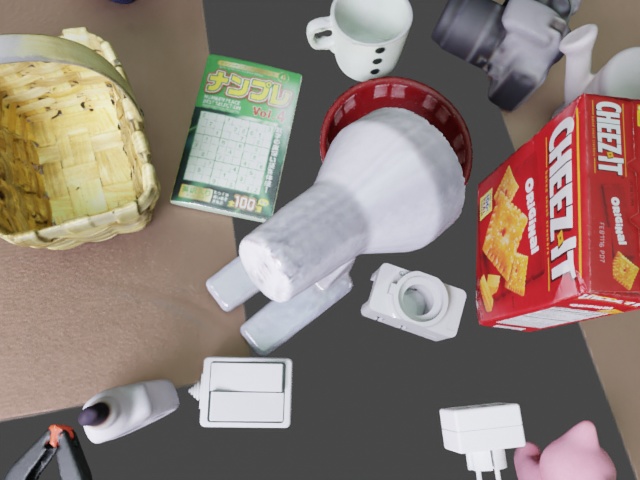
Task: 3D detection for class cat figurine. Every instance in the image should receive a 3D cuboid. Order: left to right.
[{"bbox_3d":[0.214,0.228,0.516,0.067,0.117,0.128,39,75,4],"label":"cat figurine"}]

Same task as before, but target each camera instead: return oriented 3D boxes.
[{"bbox_3d":[0.207,-0.245,0.645,0.137,0.100,0.143,26,74,0],"label":"camera"}]

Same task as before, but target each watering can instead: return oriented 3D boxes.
[{"bbox_3d":[0.319,-0.148,0.585,0.173,0.194,0.101,18,74,-2],"label":"watering can"}]

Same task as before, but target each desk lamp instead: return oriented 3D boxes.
[{"bbox_3d":[0.005,0.002,0.499,0.203,0.213,0.118,-38,83,-14],"label":"desk lamp"}]

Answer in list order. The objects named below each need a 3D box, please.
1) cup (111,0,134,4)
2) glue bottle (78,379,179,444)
[{"bbox_3d":[-0.218,-0.314,0.613,0.091,0.095,0.118,14,74,-3],"label":"cup"},{"bbox_3d":[-0.163,0.139,0.464,0.078,0.173,0.037,-22,79,-11],"label":"glue bottle"}]
